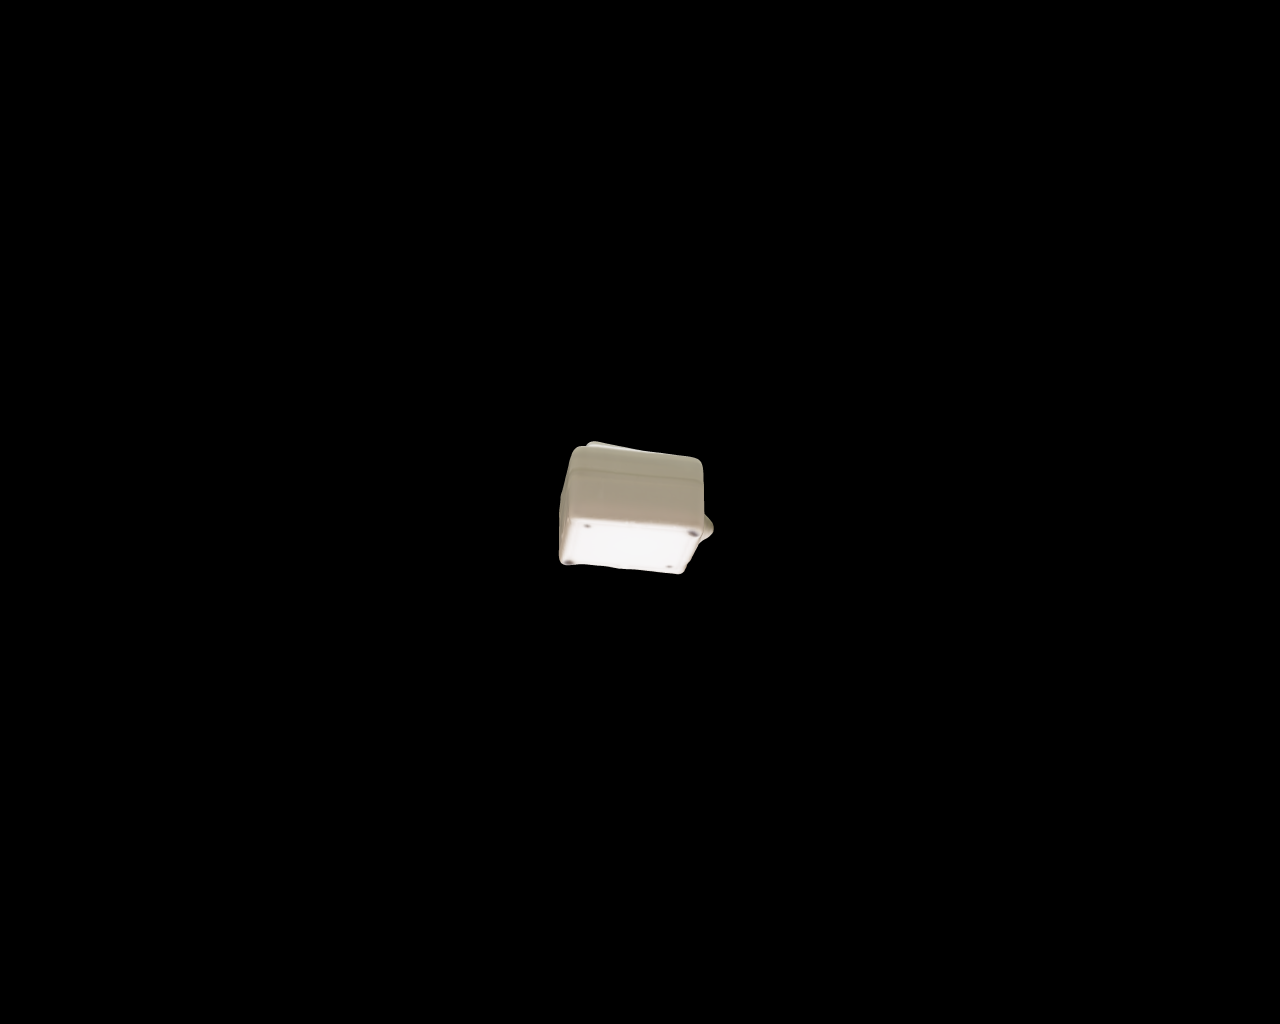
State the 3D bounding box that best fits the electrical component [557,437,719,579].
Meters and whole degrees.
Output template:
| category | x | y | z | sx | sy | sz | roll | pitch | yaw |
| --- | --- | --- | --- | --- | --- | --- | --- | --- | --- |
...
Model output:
| category | x | y | z | sx | sy | sz | roll | pitch | yaw |
| --- | --- | --- | --- | --- | --- | --- | --- | --- | --- |
| electrical component | 0.001 | -0.003 | 0.650 | 0.096 | 0.061 | 0.061 | 6 | -32 | -9 |
